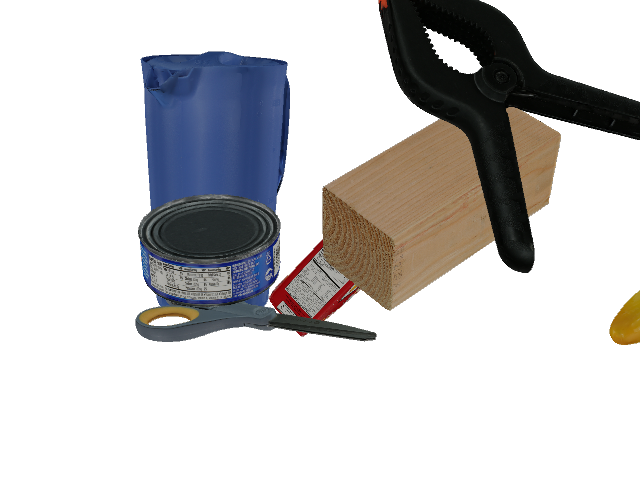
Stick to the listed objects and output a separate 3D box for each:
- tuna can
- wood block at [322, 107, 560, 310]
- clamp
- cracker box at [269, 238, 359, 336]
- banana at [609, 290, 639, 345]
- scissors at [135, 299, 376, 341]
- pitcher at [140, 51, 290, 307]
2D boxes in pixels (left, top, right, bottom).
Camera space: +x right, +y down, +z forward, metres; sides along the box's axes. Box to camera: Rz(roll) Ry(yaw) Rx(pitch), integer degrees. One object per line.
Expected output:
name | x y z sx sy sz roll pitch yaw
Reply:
tuna can | -0.067 0.005 0.650 0.086 0.034 0.086 0 28 0
wood block | 0.108 -0.039 0.955 0.205 0.090 0.091 -31 51 -28
clamp | 0.109 -0.087 0.686 0.164 0.210 0.036 -46 -9 -27
cracker box | 0.051 0.001 1.274 0.214 0.072 0.164 -48 -8 33
banana | 0.294 0.039 0.742 0.198 0.037 0.069 -3 33 1
scissors | -0.063 0.066 0.822 0.202 0.016 0.096 17 34 42
pitcher | -0.094 -0.056 1.007 0.149 0.243 0.145 -1 15 -12
